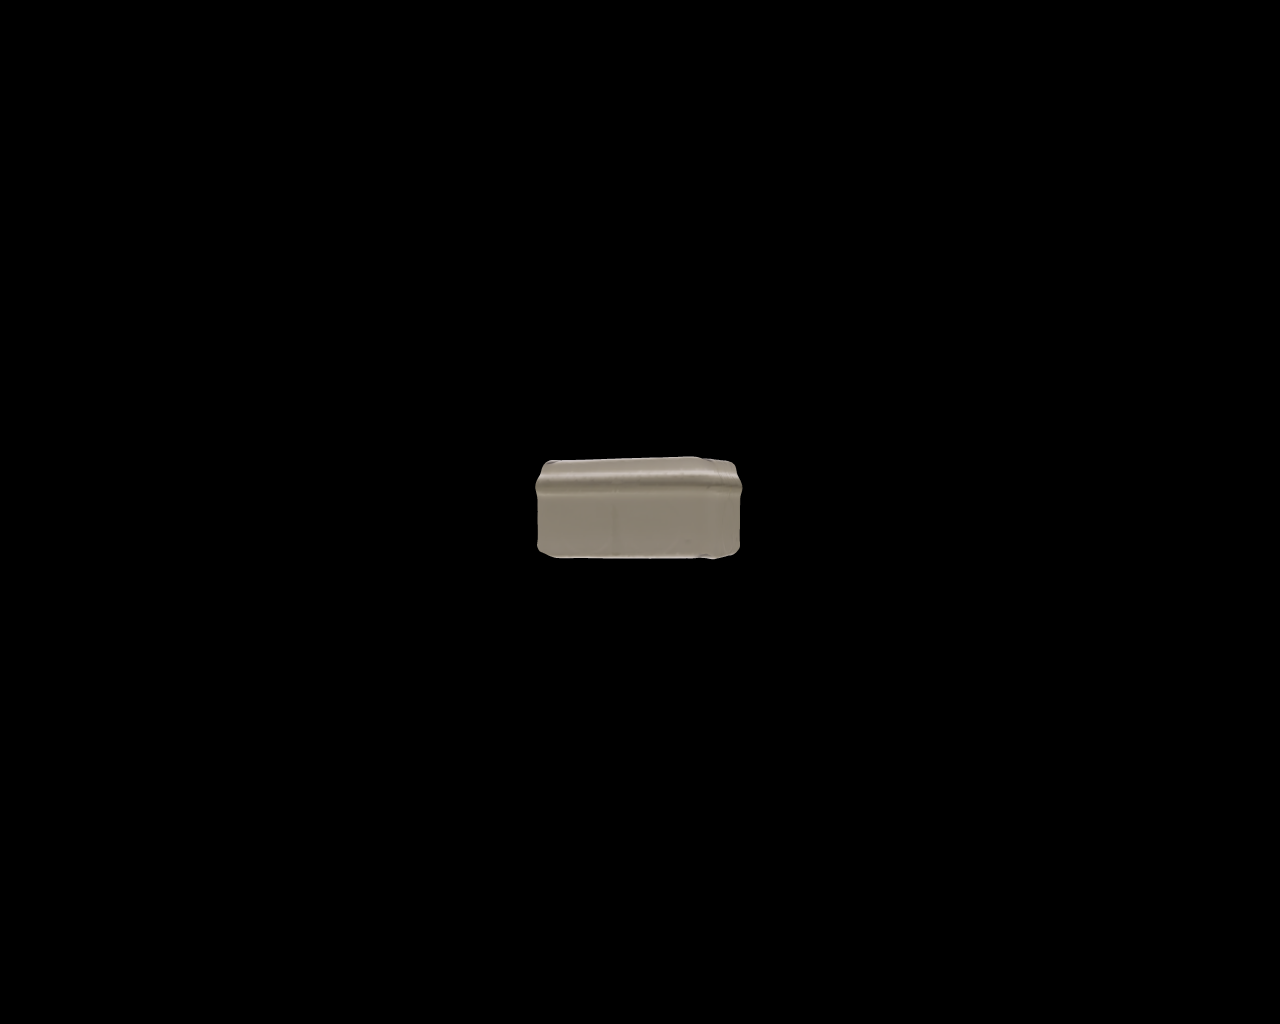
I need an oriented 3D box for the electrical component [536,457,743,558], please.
[{"bbox_3d":[0.001,-0.003,0.650,0.113,0.057,0.078,0,0,17],"label":"electrical component"}]
